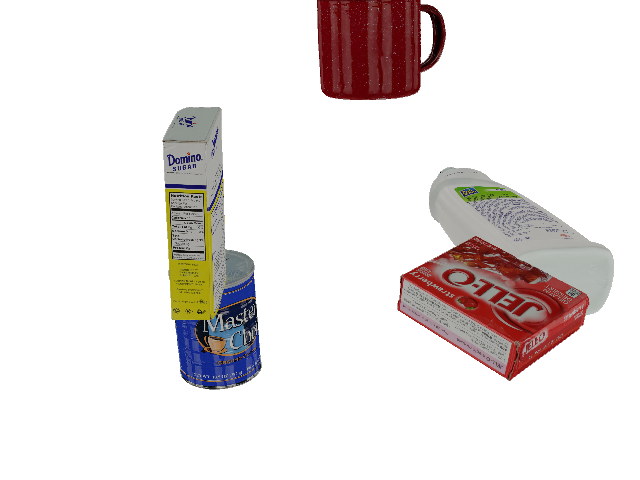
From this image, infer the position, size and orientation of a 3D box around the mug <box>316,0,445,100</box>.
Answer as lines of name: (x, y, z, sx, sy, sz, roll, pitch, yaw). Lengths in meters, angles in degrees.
mug: (0.050, -0.160, 0.863, 0.117, 0.081, 0.093, -11, 18, -28)

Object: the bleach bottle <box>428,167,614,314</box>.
bleach bottle: (0.172, -0.013, 1.005, 0.102, 0.068, 0.251, -1, 24, -14)

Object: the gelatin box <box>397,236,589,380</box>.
gelatin box: (0.103, 0.037, 0.641, 0.073, 0.030, 0.089, -25, 43, -38)

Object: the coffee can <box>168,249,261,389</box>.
coffee can: (-0.127, 0.095, 1.301, 0.103, 0.140, 0.103, -2, 24, 1)

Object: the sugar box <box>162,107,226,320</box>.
sugar box: (-0.113, -0.025, 0.971, 0.048, 0.176, 0.093, 0, 25, 3)
